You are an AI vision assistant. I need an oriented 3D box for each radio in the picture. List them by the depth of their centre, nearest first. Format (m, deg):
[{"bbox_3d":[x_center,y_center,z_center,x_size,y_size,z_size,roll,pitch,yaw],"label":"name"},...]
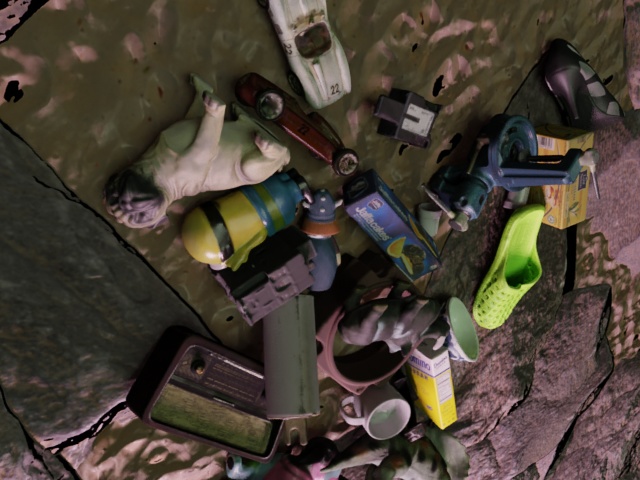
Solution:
[{"bbox_3d":[-0.144,0.221,0.773,0.229,0.073,0.131,36,73,-36],"label":"radio"}]

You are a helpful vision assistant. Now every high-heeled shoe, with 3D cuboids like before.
[{"bbox_3d":[0.483,-0.278,0.983,0.248,0.086,0.145,-6,81,-48],"label":"high-heeled shoe"}]

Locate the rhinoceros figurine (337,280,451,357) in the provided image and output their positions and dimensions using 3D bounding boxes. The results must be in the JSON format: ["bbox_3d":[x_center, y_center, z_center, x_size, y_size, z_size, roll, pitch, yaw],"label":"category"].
[{"bbox_3d":[0.118,0.123,0.802,0.190,0.073,0.112,5,105,-32],"label":"rhinoceros figurine"}]

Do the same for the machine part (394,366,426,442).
[{"bbox_3d":[0.160,0.294,0.968,0.039,0.139,0.084,-12,122,5],"label":"machine part"}]

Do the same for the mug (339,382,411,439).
[{"bbox_3d":[0.084,0.282,0.930,0.109,0.107,0.080,-12,113,-17],"label":"mug"}]

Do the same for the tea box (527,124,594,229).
[{"bbox_3d":[0.430,-0.117,0.981,0.068,0.098,0.169,-20,120,-22],"label":"tea box"}]

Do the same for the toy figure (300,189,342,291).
[{"bbox_3d":[-0.003,-0.002,0.795,0.064,0.058,0.154,-7,108,-34],"label":"toy figure"}]

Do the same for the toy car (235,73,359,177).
[{"bbox_3d":[-0.024,-0.149,0.701,0.202,0.089,0.053,30,96,-34],"label":"toy car"}]

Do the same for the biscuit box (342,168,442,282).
[{"bbox_3d":[0.114,-0.020,0.838,0.059,0.063,0.202,-29,128,24],"label":"biscuit box"}]

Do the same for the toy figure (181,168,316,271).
[{"bbox_3d":[-0.097,-0.035,0.711,0.180,0.082,0.089,-35,112,-9],"label":"toy figure"}]

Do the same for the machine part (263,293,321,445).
[{"bbox_3d":[-0.043,0.164,0.766,0.079,0.079,0.243,4,74,-32],"label":"machine part"}]

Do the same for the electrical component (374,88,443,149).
[{"bbox_3d":[0.120,-0.184,0.799,0.119,0.048,0.074,7,105,-32],"label":"electrical component"}]

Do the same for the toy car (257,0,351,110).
[{"bbox_3d":[-0.019,-0.265,0.678,0.073,0.056,0.201,-33,123,-16],"label":"toy car"}]

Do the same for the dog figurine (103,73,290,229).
[{"bbox_3d":[-0.146,-0.078,0.661,0.172,0.121,0.190,33,102,-26],"label":"dog figurine"}]

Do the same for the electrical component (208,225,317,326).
[{"bbox_3d":[-0.072,0.036,0.732,0.134,0.115,0.058,-35,128,-14],"label":"electrical component"}]

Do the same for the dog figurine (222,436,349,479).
[{"bbox_3d":[-0.053,0.425,0.909,0.219,0.109,0.191,8,104,-36],"label":"dog figurine"}]

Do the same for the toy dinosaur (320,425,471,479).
[{"bbox_3d":[0.155,0.402,0.988,0.131,0.192,0.404,-29,126,28],"label":"toy dinosaur"}]

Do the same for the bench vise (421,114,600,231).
[{"bbox_3d":[0.296,-0.107,0.831,0.223,0.241,0.128,-50,123,-24],"label":"bench vise"}]

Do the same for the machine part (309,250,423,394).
[{"bbox_3d":[0.073,0.136,0.878,0.201,0.087,0.201,-48,124,-5],"label":"machine part"}]
